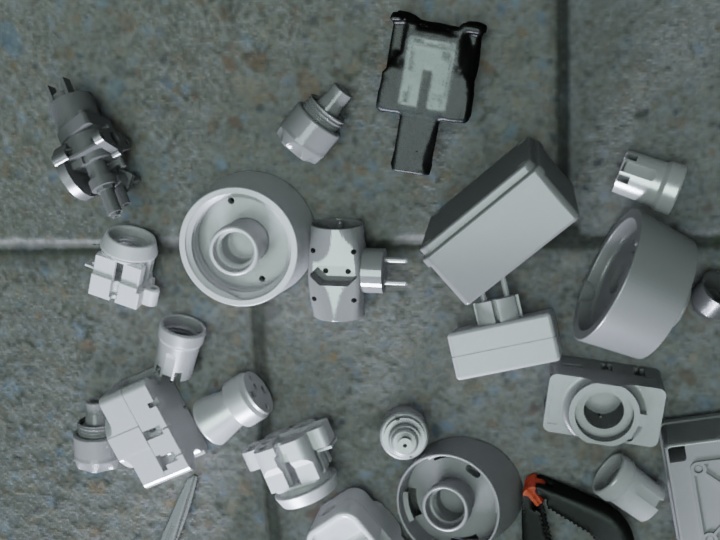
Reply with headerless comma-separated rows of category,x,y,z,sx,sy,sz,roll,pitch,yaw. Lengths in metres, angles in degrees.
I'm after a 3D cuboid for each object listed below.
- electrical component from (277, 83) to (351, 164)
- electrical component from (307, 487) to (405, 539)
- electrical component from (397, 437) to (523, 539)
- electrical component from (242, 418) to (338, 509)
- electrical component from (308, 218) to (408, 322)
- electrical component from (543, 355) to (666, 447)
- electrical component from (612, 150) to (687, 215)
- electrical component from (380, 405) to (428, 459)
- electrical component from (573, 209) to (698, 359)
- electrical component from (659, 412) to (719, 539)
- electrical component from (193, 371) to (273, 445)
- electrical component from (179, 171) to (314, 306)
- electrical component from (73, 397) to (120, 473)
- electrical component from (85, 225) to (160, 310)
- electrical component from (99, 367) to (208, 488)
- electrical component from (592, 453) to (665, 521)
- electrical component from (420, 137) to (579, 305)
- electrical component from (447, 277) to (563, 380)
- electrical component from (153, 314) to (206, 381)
electrical component,-0.032,-0.118,0.848,0.043,0.043,0.062,40,107,-2
electrical component,0.004,0.240,0.928,0.054,0.059,0.095,-36,96,17
electrical component,0.083,0.193,0.912,0.099,0.064,0.099,3,99,22
electrical component,-0.053,0.167,0.921,0.078,0.058,0.057,-21,97,15
electrical component,0.000,0.000,0.874,0.079,0.043,0.077,2,105,10
electrical component,0.194,0.105,0.860,0.089,0.055,0.050,8,106,8
electrical component,0.220,-0.068,0.818,0.046,0.040,0.040,21,107,10
electrical component,0.036,0.137,0.889,0.040,0.078,0.040,0,93,1
electrical component,0.212,0.015,0.808,0.060,0.108,0.108,23,108,-3
electrical component,0.302,0.170,0.857,0.109,0.056,0.108,-10,103,13
electrical component,-0.109,0.118,0.924,0.055,0.045,0.045,-32,97,16
electrical component,-0.095,-0.022,0.876,0.108,0.060,0.108,3,105,10
electrical component,-0.233,0.145,0.955,0.043,0.043,0.062,3,104,10
electrical component,-0.198,-0.004,0.908,0.066,0.048,0.055,19,115,5
electrical component,-0.184,0.137,0.940,0.056,0.050,0.089,-24,99,15
electrical component,0.221,0.179,0.884,0.046,0.040,0.040,36,108,-6
electrical component,0.106,-0.039,0.810,0.109,0.108,0.056,-40,97,17
electrical component,0.113,0.041,0.863,0.083,0.047,0.075,-13,90,13
electrical component,-0.156,0.067,0.923,0.040,0.040,0.046,19,113,5
